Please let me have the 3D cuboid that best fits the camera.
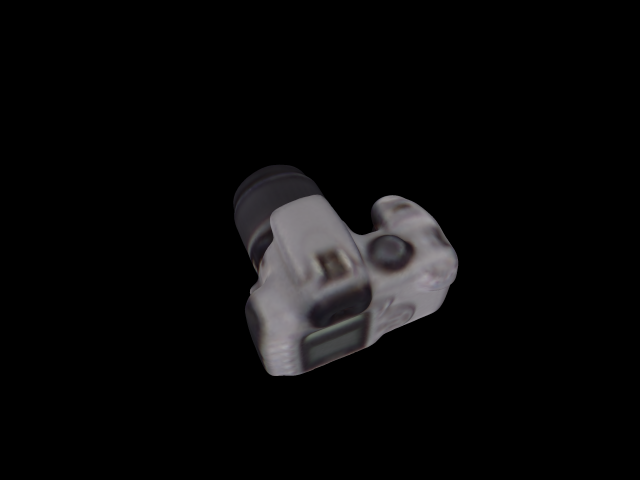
[{"bbox_3d":[0.004,0.001,0.400,0.143,0.101,0.136,-21,58,-14],"label":"camera"}]
